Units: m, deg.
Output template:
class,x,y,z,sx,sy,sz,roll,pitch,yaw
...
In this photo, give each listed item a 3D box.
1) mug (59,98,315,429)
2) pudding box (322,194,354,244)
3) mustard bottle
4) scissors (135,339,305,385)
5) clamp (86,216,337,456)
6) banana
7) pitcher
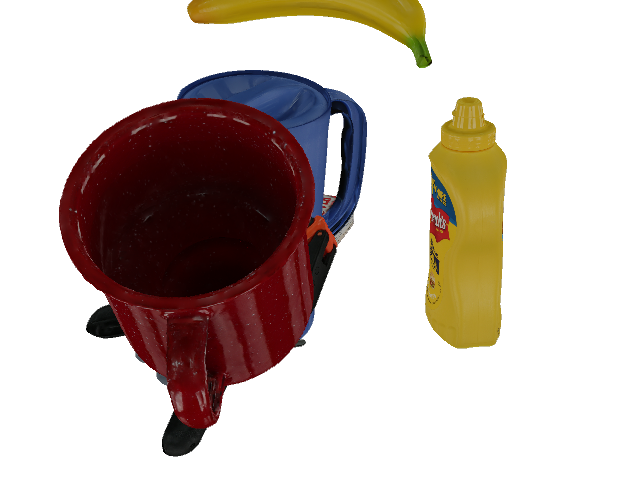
class,x,y,z,sx,sy,sz,roll,pitch,yaw
mug,-0.045,0.016,0.411,0.093,0.117,0.081,-5,-33,2
pudding box,-0.015,-0.024,1.240,0.090,0.039,0.113,8,23,13
mustard bottle,0.113,-0.018,0.832,0.058,0.192,0.096,-4,27,-4
scissors,-0.104,0.134,1.190,0.201,0.016,0.096,3,25,-15
clamp,-0.057,0.053,0.671,0.171,0.120,0.039,-32,-27,3
banana,-0.002,-0.179,0.810,0.198,0.069,0.037,13,-39,18
pitcher,-0.048,-0.025,0.972,0.149,0.243,0.144,11,33,16
